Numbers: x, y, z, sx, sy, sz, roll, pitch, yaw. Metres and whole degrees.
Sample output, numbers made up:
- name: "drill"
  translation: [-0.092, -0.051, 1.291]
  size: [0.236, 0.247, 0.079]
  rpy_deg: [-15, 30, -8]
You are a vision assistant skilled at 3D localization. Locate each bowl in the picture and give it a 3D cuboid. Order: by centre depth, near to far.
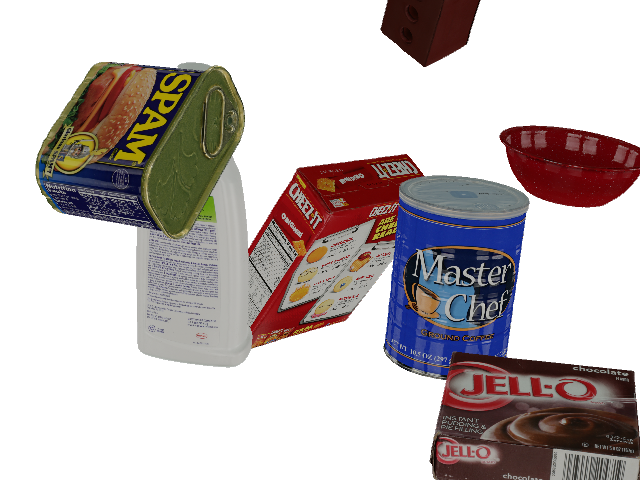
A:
- name: "bowl"
  translation: [0.268, -0.076, 1.145]
  size: [0.162, 0.055, 0.162]
  rpy_deg: [6, 21, -2]

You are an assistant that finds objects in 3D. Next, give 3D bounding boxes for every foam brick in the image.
- name: "foam brick"
  translation: [0.087, -0.183, 0.816]
  size: [0.051, 0.053, 0.078]
  rpy_deg: [-34, -25, -28]

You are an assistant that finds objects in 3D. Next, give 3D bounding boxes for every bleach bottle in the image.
- name: "bleach bottle"
  translation: [-0.101, -0.021, 0.889]
  size: [0.102, 0.251, 0.068]
  rpy_deg: [7, 23, 4]

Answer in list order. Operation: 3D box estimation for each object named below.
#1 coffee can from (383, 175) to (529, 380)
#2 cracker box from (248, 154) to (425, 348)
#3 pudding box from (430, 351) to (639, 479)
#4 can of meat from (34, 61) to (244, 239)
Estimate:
- name: "coffee can"
  translation: [0.108, 0.028, 0.862]
  size: [0.103, 0.140, 0.103]
  rpy_deg: [4, 18, -1]
- name: "cracker box"
  translation: [0.003, 0.011, 1.113]
  size: [0.163, 0.072, 0.214]
  rpy_deg: [-12, -35, -44]
- name: "pudding box"
  translation: [0.126, 0.106, 0.619]
  size: [0.113, 0.039, 0.090]
  rpy_deg: [7, 27, 11]
- name: "can of meat"
  translation: [-0.105, -0.056, 0.618]
  size: [0.084, 0.102, 0.057]
  rpy_deg: [9, -33, 26]
